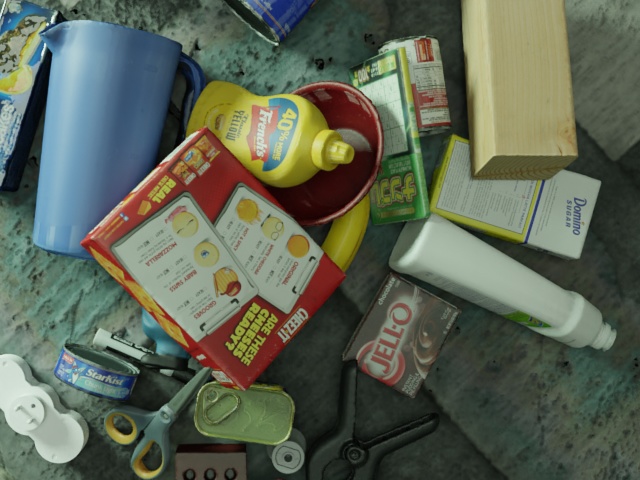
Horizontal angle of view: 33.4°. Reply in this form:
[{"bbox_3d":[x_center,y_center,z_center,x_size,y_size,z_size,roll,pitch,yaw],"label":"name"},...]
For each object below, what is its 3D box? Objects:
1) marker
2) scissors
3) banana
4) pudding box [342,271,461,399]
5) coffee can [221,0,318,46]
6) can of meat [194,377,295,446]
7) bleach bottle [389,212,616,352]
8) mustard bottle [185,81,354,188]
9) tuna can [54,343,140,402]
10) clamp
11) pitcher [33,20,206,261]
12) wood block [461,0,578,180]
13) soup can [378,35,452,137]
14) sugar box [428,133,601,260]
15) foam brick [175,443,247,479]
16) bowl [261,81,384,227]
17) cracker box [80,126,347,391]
[{"bbox_3d":[-0.189,0.129,1.168,0.121,0.020,0.020,24,89,-3],"label":"marker"},{"bbox_3d":[-0.175,0.175,1.116,0.096,0.016,0.202,34,128,15],"label":"scissors"},{"bbox_3d":[0.009,0.003,1.173,0.070,0.037,0.198,19,86,25],"label":"banana"},{"bbox_3d":[0.088,0.104,1.173,0.090,0.039,0.113,28,89,-3],"label":"pudding box"},{"bbox_3d":[-0.035,-0.293,1.134,0.103,0.103,0.140,41,88,-2],"label":"coffee can"},{"bbox_3d":[-0.080,0.179,1.141,0.102,0.084,0.057,8,90,-3],"label":"can of meat"},{"bbox_3d":[0.205,0.054,1.159,0.250,0.103,0.068,27,81,-9],"label":"bleach bottle"},{"bbox_3d":[-0.048,-0.105,1.109,0.192,0.058,0.096,15,83,32],"label":"mustard bottle"},{"bbox_3d":[-0.237,0.141,1.133,0.086,0.086,0.034,22,90,-3],"label":"tuna can"},{"bbox_3d":[0.032,0.215,1.151,0.120,0.039,0.171,43,93,1],"label":"clamp"},{"bbox_3d":[-0.219,-0.102,1.121,0.149,0.145,0.243,10,93,9],"label":"pitcher"},{"bbox_3d":[0.208,-0.174,1.130,0.090,0.090,0.206,0,77,-8],"label":"wood block"},{"bbox_3d":[0.103,-0.165,1.159,0.068,0.068,0.102,-9,90,-3],"label":"soup can"},{"bbox_3d":[0.210,-0.046,1.176,0.176,0.048,0.093,18,86,-6],"label":"sugar box"},{"bbox_3d":[-0.117,0.250,1.156,0.078,0.051,0.053,-1,90,-3],"label":"foam brick"},{"bbox_3d":[0.006,-0.086,1.140,0.162,0.055,0.162,-8,73,28],"label":"bowl"},{"bbox_3d":[-0.106,0.020,1.074,0.213,0.072,0.164,47,70,-12],"label":"cracker box"}]
